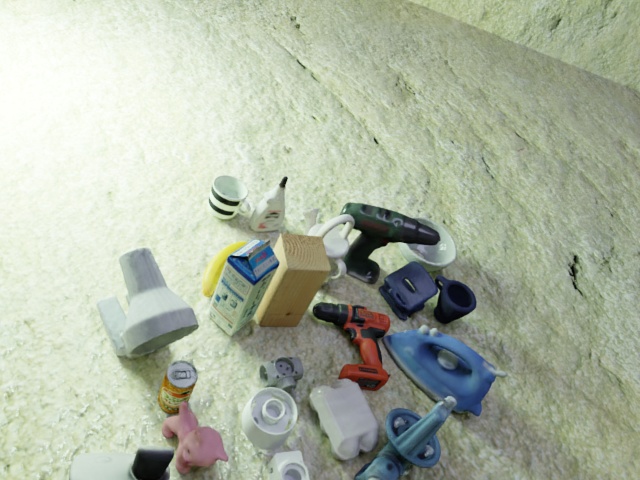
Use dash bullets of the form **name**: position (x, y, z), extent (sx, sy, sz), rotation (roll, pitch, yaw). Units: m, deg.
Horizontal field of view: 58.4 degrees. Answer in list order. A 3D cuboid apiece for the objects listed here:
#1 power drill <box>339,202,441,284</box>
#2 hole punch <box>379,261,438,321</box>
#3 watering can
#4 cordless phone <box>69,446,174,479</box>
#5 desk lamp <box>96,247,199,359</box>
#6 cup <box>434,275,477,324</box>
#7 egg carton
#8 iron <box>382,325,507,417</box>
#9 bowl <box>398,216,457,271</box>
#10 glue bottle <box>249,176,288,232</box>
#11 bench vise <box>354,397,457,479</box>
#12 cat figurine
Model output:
- **power drill**: position (0.138, 0.007, 1.347), extent (0.230, 0.208, 0.075), rotation (24, 44, -5)
- **hole punch**: position (0.212, 0.119, 1.367), extent (0.101, 0.091, 0.108), rotation (-17, 60, -37)
- **watering can**: position (0.010, 0.005, 1.294), extent (0.172, 0.194, 0.101), rotation (40, 45, 12)
- **cordless phone**: position (-0.291, 0.335, 0.850), extent (0.148, 0.185, 0.094), rotation (8, 48, -20)
- **desk lamp**: position (-0.311, 0.126, 1.009), extent (0.118, 0.213, 0.203), rotation (-15, 59, -36)
- **cup**: position (0.307, 0.150, 1.385), extent (0.092, 0.095, 0.117), rotation (-26, 66, -40)
- **egg carton**: position (0.047, 0.342, 1.098), extent (0.107, 0.069, 0.150), rotation (-10, 56, -33)
- **iron**: position (0.268, 0.256, 1.236), extent (0.258, 0.141, 0.119), rotation (35, 44, 6)
- **bowl**: position (0.269, 0.023, 1.495), extent (0.168, 0.074, 0.167), rotation (14, 46, -15)
- **glue bottle**: position (-0.107, -0.086, 1.333), extent (0.078, 0.173, 0.037), rotation (-7, 54, -31)
- **bench vise**: position (0.165, 0.375, 1.019), extent (0.121, 0.219, 0.208), rotation (30, 44, 1)
- **cat figurine**: position (-0.205, 0.327, 0.948), extent (0.067, 0.117, 0.127), rotation (-15, 59, -36)
